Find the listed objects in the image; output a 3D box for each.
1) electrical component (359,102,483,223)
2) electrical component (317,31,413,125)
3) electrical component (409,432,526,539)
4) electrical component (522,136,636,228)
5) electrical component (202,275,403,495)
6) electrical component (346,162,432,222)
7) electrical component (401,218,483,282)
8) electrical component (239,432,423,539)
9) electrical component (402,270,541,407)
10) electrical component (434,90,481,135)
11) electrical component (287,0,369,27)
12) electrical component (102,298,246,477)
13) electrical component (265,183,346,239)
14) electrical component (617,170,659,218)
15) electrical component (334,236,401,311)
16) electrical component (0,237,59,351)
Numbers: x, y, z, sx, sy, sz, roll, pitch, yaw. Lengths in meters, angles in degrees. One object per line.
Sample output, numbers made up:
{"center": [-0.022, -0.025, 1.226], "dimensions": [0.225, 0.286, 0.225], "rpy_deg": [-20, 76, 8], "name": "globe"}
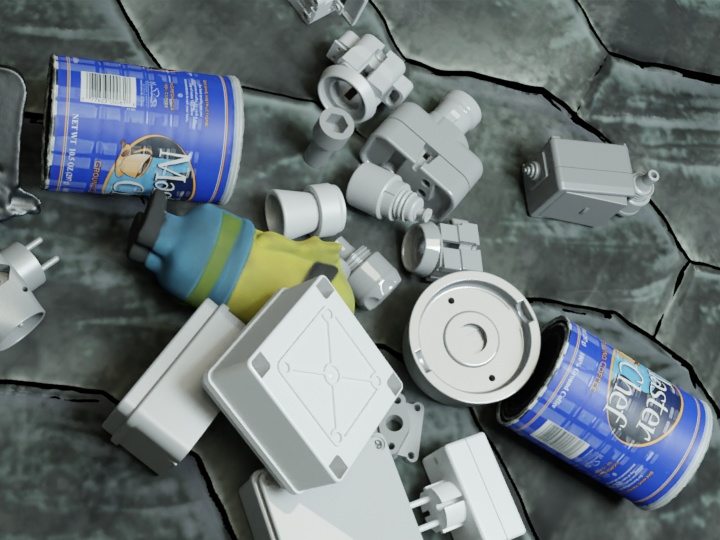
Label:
{"center": [0.056, -0.097, 0.940], "dimensions": [0.095, 0.053, 0.059], "rpy_deg": [41, 60, -1], "name": "electrical component"}
{"center": [-0.001, -0.165, 0.946], "dimensions": [0.078, 0.058, 0.057], "rpy_deg": [41, 57, -1], "name": "electrical component"}
{"center": [0.072, 0.179, 0.829], "dimensions": [0.076, 0.047, 0.083], "rpy_deg": [-14, 73, -27], "name": "electrical component"}
{"center": [0.194, -0.079, 0.981], "dimensions": [0.096, 0.061, 0.061], "rpy_deg": [3, 67, -20], "name": "electrical component"}
{"center": [-0.038, 0.079, 0.747], "dimensions": [0.108, 0.056, 0.108], "rpy_deg": [55, 43, -15], "name": "electrical component"}
{"center": [0.025, -0.061, 0.907], "dimensions": [0.078, 0.040, 0.040], "rpy_deg": [27, 57, 23], "name": "electrical component"}
{"center": [0.069, -0.016, 0.915], "dimensions": [0.055, 0.048, 0.066], "rpy_deg": [8, 65, -27], "name": "electrical component"}
{"center": [-0.019, 0.188, 0.785], "dimensions": [0.109, 0.056, 0.108], "rpy_deg": [-14, 74, -26], "name": "electrical component"}
{"center": [0.086, 0.060, 0.876], "dimensions": [0.108, 0.060, 0.108], "rpy_deg": [3, 73, -10], "name": "electrical component"}
{"center": [0.081, -0.134, 0.975], "dimensions": [0.040, 0.040, 0.046], "rpy_deg": [43, 66, 0], "name": "electrical component"}
{"center": [-0.034, -0.260, 0.984], "dimensions": [0.064, 0.042, 0.081], "rpy_deg": [-35, 83, -26], "name": "electrical component"}
{"center": [-0.126, 0.084, 0.777], "dimensions": [0.057, 0.078, 0.113], "rpy_deg": [39, 60, -5], "name": "electrical component"}
{"center": [-0.045, -0.047, 0.884], "dimensions": [0.055, 0.045, 0.045], "rpy_deg": [-9, 72, -25], "name": "electrical component"}
{"center": [0.257, -0.075, 1.004], "dimensions": [0.035, 0.061, 0.035], "rpy_deg": [8, 65, -18], "name": "electrical component"}
{"center": [0.000, 0.000, 0.882], "dimensions": [0.062, 0.043, 0.043], "rpy_deg": [46, 60, 4], "name": "electrical component"}
{"center": [-0.256, 0.006, 0.779], "dimensions": [0.077, 0.043, 0.079], "rpy_deg": [47, 59, 3], "name": "electrical component"}
